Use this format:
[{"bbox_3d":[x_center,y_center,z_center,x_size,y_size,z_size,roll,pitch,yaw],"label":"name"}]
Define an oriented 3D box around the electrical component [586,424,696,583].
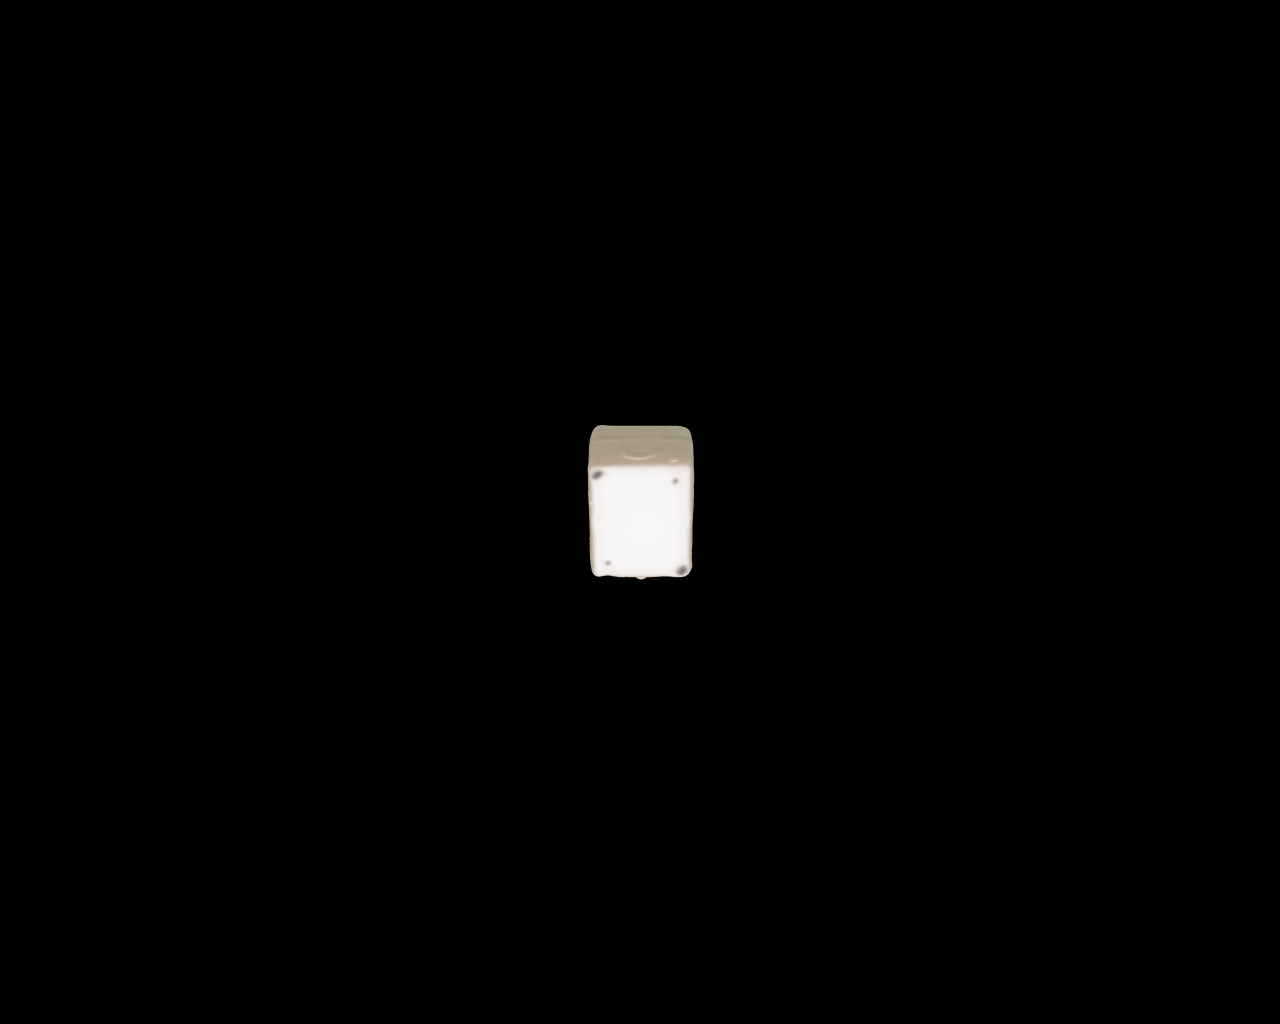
[{"bbox_3d":[0.001,-0.003,0.650,0.062,0.096,0.061,0,32,0],"label":"electrical component"}]
